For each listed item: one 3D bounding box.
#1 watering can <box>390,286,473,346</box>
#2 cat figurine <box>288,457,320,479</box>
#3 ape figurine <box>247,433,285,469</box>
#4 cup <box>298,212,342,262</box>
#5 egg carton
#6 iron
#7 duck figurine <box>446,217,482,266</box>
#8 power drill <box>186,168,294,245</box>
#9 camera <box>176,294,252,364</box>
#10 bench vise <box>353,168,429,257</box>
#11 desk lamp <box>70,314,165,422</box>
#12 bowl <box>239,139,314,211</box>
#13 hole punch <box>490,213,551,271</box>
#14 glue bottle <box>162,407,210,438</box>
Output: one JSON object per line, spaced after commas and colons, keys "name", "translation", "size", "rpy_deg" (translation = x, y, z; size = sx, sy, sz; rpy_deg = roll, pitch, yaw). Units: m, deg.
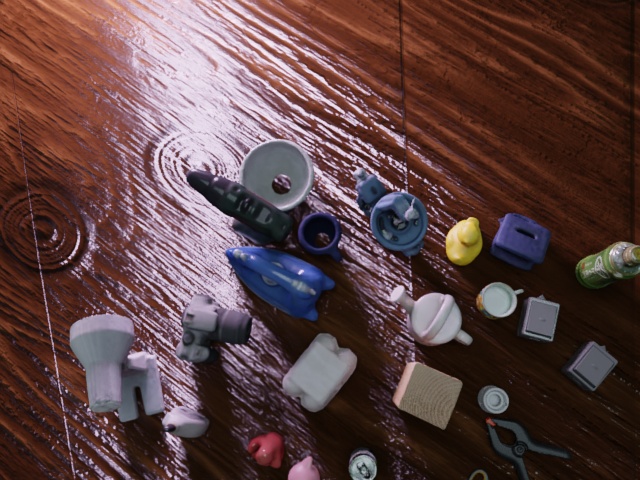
{"name": "watering can", "translation": [0.220, 0.154, 1.131], "size": [0.172, 0.194, 0.101], "rpy_deg": [10, 79, 7]}
{"name": "cat figurine", "translation": [-0.045, 0.483, 1.119], "size": [0.128, 0.118, 0.067], "rpy_deg": [-45, 78, -6]}
{"name": "ape figurine", "translation": [-0.107, 0.427, 1.149], "size": [0.076, 0.092, 0.077], "rpy_deg": [-40, 78, -4]}
{"name": "cup", "translation": [0.011, 0.004, 1.229], "size": [0.092, 0.095, 0.117], "rpy_deg": [-37, 78, -4]}
{"name": "egg carton", "translation": [0.001, 0.275, 1.185], "size": [0.107, 0.069, 0.150], "rpy_deg": [37, 83, 11]}
{"name": "iron", "translation": [-0.104, 0.069, 1.200], "size": [0.258, 0.141, 0.119], "rpy_deg": [26, 81, 9]}
{"name": "duck figurine", "translation": [0.310, 0.000, 1.213], "size": [0.077, 0.086, 0.105], "rpy_deg": [20, 80, 8]}
{"name": "power drill", "translation": [-0.157, -0.059, 1.197], "size": [0.229, 0.208, 0.076], "rpy_deg": [27, 81, 9]}
{"name": "camera", "translation": [-0.220, 0.193, 1.203], "size": [0.136, 0.101, 0.143], "rpy_deg": [10, 79, 7]}
{"name": "bench vise", "translation": [0.132, -0.062, 1.170], "size": [0.207, 0.220, 0.121], "rpy_deg": [34, 82, 10]}
{"name": "desk lamp", "translation": [-0.403, 0.259, 1.144], "size": [0.118, 0.213, 0.203], "rpy_deg": [-16, 77, 1]}
{"name": "bowl", "translation": [-0.092, -0.134, 1.277], "size": [0.167, 0.075, 0.167], "rpy_deg": [-1, 78, 4]}
{"name": "hole punch", "translation": [0.422, -0.002, 1.202], "size": [0.108, 0.091, 0.101], "rpy_deg": [25, 81, 9]}
{"name": "glue bottle", "translation": [-0.276, 0.365, 1.133], "size": [0.078, 0.173, 0.037], "rpy_deg": [26, 81, 10]}
